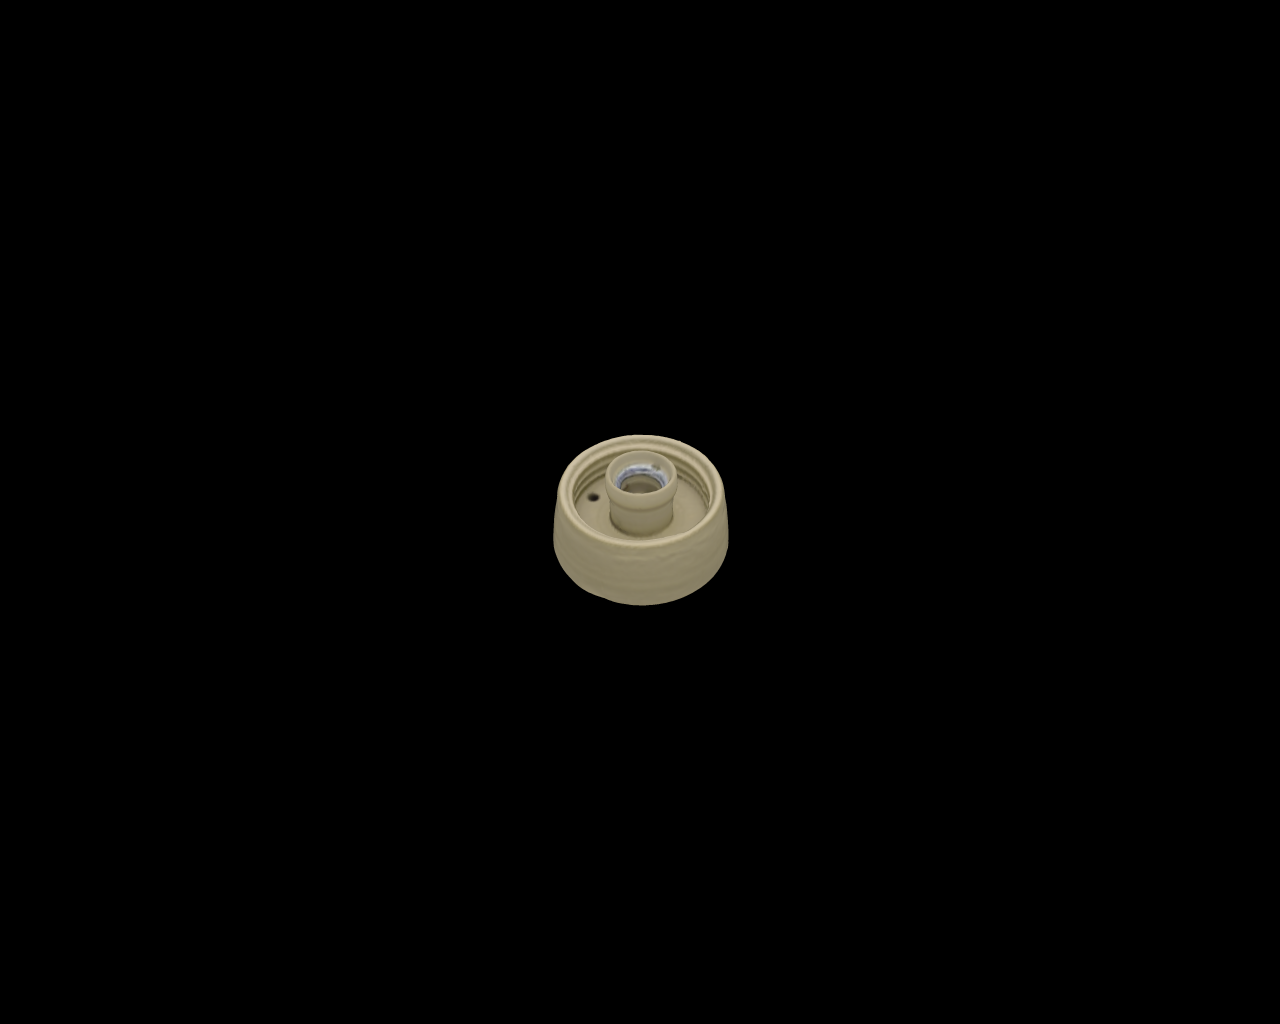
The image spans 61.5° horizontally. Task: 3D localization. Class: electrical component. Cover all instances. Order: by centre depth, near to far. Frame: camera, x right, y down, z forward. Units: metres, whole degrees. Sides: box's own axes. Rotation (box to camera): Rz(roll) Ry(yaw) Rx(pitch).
[{"bbox_3d":[0.001,-0.003,0.650,0.108,0.060,0.108,0,45,0],"label":"electrical component"}]
